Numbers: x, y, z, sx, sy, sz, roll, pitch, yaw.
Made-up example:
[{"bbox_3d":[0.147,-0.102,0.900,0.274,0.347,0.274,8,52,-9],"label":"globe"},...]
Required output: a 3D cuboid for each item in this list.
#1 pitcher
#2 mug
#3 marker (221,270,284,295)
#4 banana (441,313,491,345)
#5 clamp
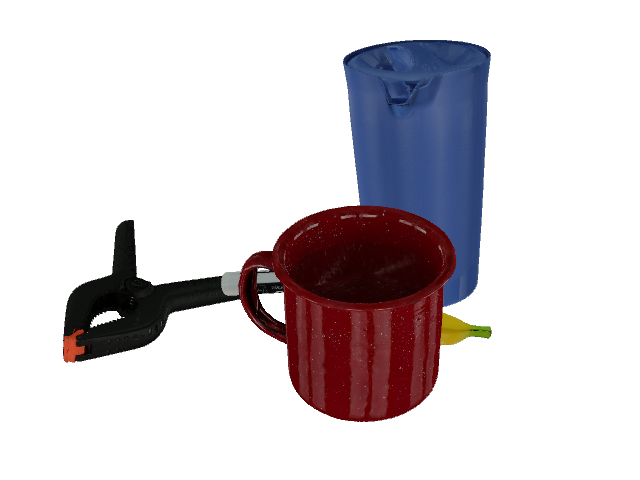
[{"bbox_3d":[0.098,-0.067,1.021,0.149,0.243,0.145,-16,27,-26],"label":"pitcher"},{"bbox_3d":[0.011,0.038,0.562,0.117,0.081,0.093,10,35,16],"label":"mug"},{"bbox_3d":[-0.019,0.031,0.819,0.121,0.020,0.020,-4,-1,24],"label":"marker"},{"bbox_3d":[0.091,0.070,1.140,0.069,0.037,0.198,4,18,-38],"label":"banana"},{"bbox_3d":[-0.182,0.049,1.023,0.165,0.036,0.209,26,35,24],"label":"clamp"}]
